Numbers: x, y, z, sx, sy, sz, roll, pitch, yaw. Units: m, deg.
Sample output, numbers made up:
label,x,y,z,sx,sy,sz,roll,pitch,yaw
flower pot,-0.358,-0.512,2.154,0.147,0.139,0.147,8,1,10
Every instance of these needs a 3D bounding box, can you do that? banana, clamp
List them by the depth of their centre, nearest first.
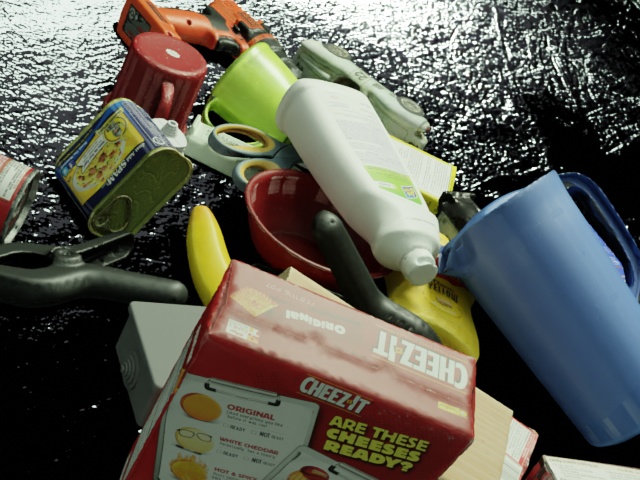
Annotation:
label,x,y,z,sx,sy,sz,roll,pitch,yaw
clamp,-0.201,0.022,0.849,0.171,0.039,0.120,5,15,-27
banana,-0.063,0.048,0.902,0.198,0.069,0.037,40,-9,30
clamp,0.033,0.068,0.921,0.210,0.165,0.036,44,60,-14

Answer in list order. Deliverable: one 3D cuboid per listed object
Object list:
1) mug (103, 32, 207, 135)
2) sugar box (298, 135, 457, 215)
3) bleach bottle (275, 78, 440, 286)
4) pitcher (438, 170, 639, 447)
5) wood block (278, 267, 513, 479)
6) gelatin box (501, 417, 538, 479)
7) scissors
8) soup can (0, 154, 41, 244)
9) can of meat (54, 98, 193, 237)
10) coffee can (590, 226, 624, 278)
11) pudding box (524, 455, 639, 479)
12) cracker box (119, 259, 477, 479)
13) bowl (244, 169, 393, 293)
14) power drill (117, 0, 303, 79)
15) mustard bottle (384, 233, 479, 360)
label,x,y,z,sx,sy,sz,roll,pitch,yaw
mug,-0.165,-0.152,1.086,0.093,0.082,0.117,17,34,-19
sugar box,0.064,-0.084,1.204,0.176,0.048,0.093,24,34,-2
bleach bottle,0.043,-0.054,1.022,0.102,0.068,0.251,7,38,-31
pitcher,0.237,0.060,0.996,0.243,0.149,0.144,55,21,4
wood block,0.028,0.123,0.774,0.206,0.090,0.090,33,50,-16
gelatin box,0.133,0.191,0.839,0.030,0.073,0.089,35,31,7
scissors,-0.019,-0.075,1.097,0.201,0.016,0.096,10,49,-27
soup can,-0.285,-0.046,0.855,0.102,0.069,0.068,24,32,-6
can of meat,-0.175,-0.062,0.934,0.084,0.102,0.057,49,7,33
coffee can,0.263,0.037,1.132,0.102,0.103,0.140,6,38,-32
pudding box,0.201,0.216,0.839,0.113,0.090,0.039,11,35,-27
cracker box,-0.023,0.126,0.671,0.164,0.214,0.072,23,42,-9
bowl,-0.007,0.001,1.015,0.162,0.055,0.162,21,31,-14
power drill,-0.128,-0.229,1.251,0.187,0.057,0.185,-3,40,-45
mustard bottle,0.107,0.047,1.037,0.096,0.058,0.191,28,31,-10
